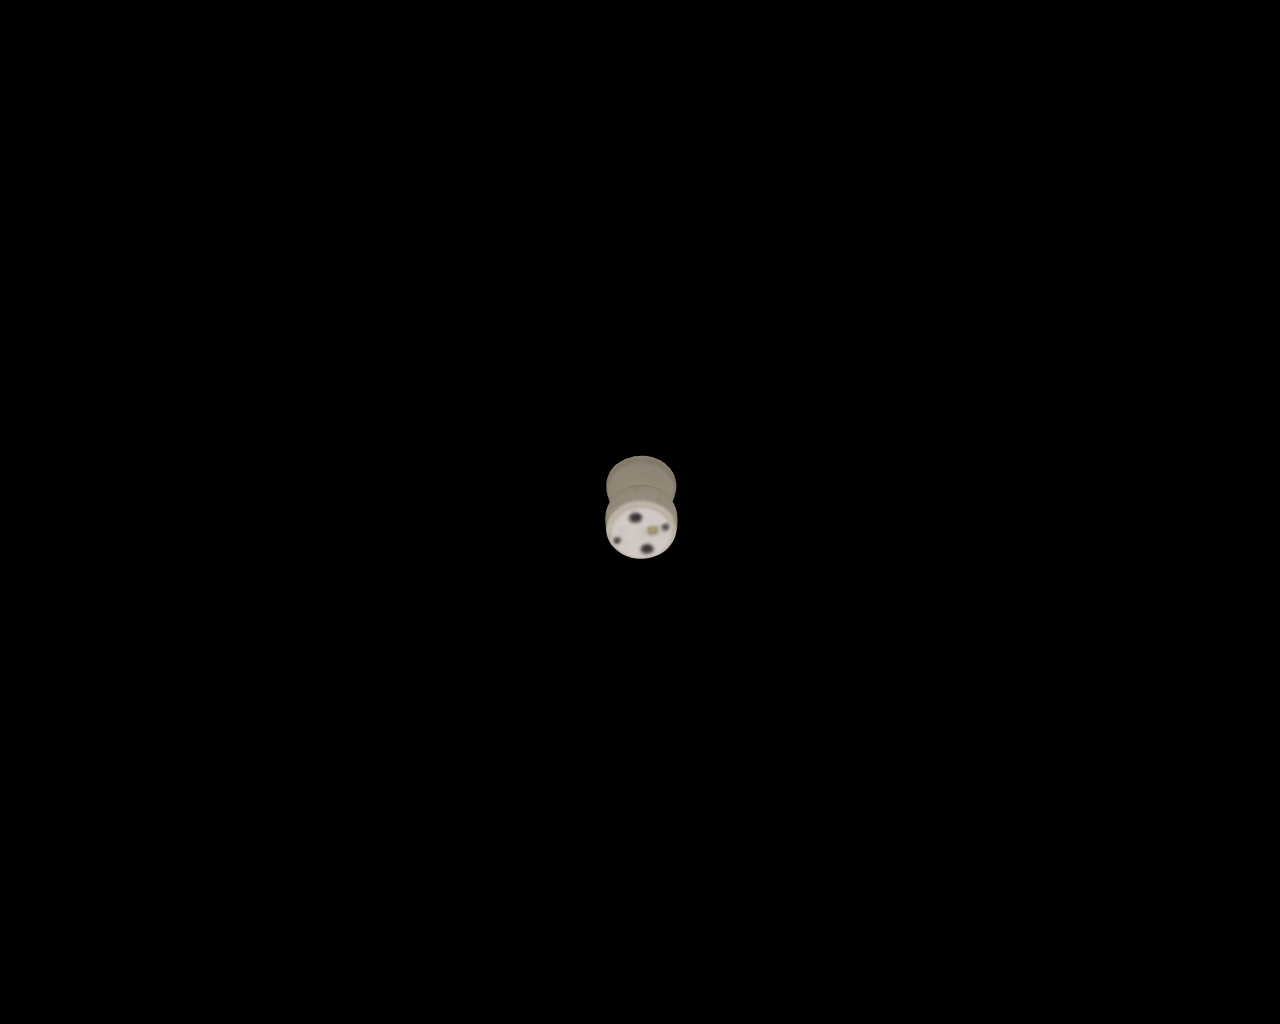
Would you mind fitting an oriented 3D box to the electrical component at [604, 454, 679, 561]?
[{"bbox_3d":[0.001,-0.003,0.650,0.045,0.044,0.055,0,33,0],"label":"electrical component"}]
